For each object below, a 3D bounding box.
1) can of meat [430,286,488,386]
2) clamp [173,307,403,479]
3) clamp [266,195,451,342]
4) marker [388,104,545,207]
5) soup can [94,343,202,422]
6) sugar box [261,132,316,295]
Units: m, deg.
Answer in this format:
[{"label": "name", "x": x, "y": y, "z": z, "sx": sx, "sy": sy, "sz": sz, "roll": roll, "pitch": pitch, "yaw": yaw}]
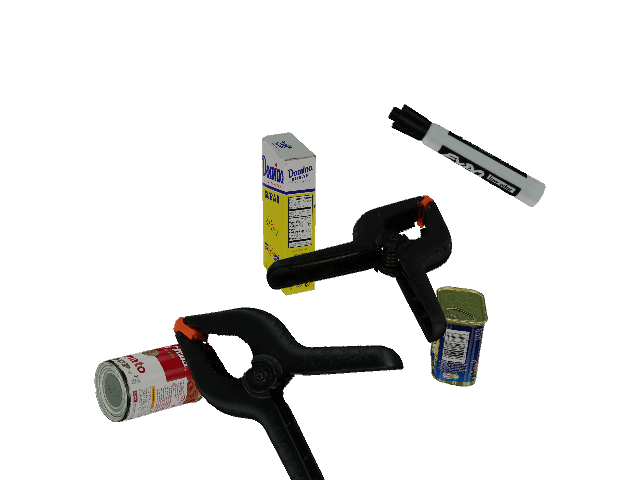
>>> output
[{"label": "can of meat", "x": 0.161, "y": 0.113, "z": 1.256, "sx": 0.057, "sy": 0.084, "sz": 0.102, "roll": 7, "pitch": 19, "yaw": 2}, {"label": "clamp", "x": -0.036, "y": 0.109, "z": 0.763, "sx": 0.172, "sy": 0.120, "sz": 0.039, "roll": 19, "pitch": -9, "yaw": 25}, {"label": "clamp", "x": 0.072, "y": 0.018, "z": 0.977, "sx": 0.165, "sy": 0.036, "sz": 0.209, "roll": 23, "pitch": 35, "yaw": 23}, {"label": "marker", "x": 0.102, "y": -0.061, "z": 0.751, "sx": 0.121, "sy": 0.020, "sz": 0.020, "roll": 29, "pitch": -3, "yaw": -5}, {"label": "soup can", "x": -0.184, "y": 0.153, "z": 1.152, "sx": 0.102, "sy": 0.068, "sz": 0.069, "roll": -9, "pitch": 6, "yaw": -42}, {"label": "sugar box", "x": -0.040, "y": -0.033, "z": 1.293, "sx": 0.048, "sy": 0.176, "sz": 0.093, "roll": -11, "pitch": 26, "yaw": -18}]
